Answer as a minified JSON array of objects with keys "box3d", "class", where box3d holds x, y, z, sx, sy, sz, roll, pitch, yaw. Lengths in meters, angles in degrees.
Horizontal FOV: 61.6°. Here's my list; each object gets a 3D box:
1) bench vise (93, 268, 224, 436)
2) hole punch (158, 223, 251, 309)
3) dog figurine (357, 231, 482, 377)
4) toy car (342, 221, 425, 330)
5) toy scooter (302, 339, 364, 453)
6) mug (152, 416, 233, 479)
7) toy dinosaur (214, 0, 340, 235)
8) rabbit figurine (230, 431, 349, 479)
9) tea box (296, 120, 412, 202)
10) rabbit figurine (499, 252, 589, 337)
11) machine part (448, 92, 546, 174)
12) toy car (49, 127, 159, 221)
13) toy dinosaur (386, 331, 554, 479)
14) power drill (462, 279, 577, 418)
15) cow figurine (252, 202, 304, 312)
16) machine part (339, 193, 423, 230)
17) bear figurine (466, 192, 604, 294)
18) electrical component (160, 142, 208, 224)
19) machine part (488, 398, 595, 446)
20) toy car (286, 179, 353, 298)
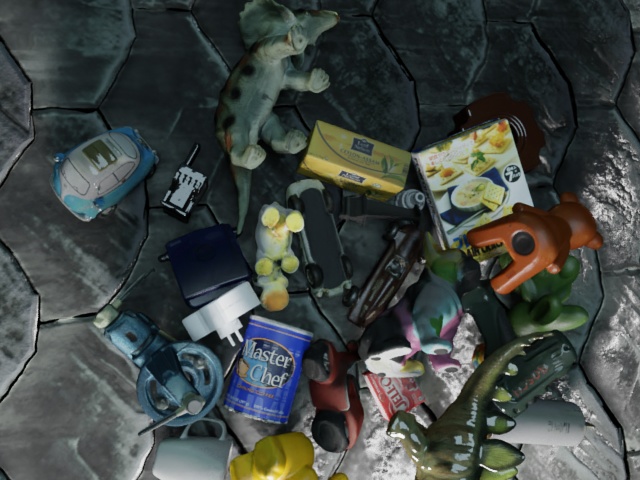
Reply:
[{"box3d":[-0.211,0.172,0.735,0.129,0.241,0.223,-36,107,-19],"class":"bench vise"},{"box3d":[-0.173,0.037,0.832,0.142,0.092,0.115,-21,83,-11],"class":"hole punch"},{"box3d":[0.157,0.097,0.848,0.108,0.192,0.219,52,37,-42],"class":"dog figurine"},{"box3d":[0.117,0.060,0.912,0.089,0.053,0.202,37,75,-9],"class":"toy car"},{"box3d":[0.034,0.230,0.848,0.135,0.075,0.183,-28,110,-57],"class":"toy scooter"},{"box3d":[-0.186,0.316,0.791,0.107,0.081,0.109,10,86,-3],"class":"mug"},{"box3d":[-0.103,-0.225,0.866,0.131,0.192,0.404,27,91,-44],"class":"toy dinosaur"},{"box3d":[-0.037,0.380,0.786,0.162,0.122,0.173,21,34,-47],"class":"rabbit figurine"},{"box3d":[0.055,-0.128,0.901,0.170,0.098,0.068,18,77,-8],"class":"tea box"},{"box3d":[0.385,0.103,0.928,0.121,0.159,0.170,18,94,-20],"class":"rabbit figurine"},{"box3d":[0.328,-0.186,0.993,0.179,0.056,0.179,2,81,-13],"class":"machine part"},{"box3d":[-0.327,-0.108,0.810,0.162,0.103,0.109,-39,93,-13],"class":"toy car"},{"box3d":[0.192,0.328,0.802,0.199,0.105,0.471,22,97,17],"class":"toy dinosaur"},{"box3d":[0.268,0.181,0.867,0.232,0.086,0.207,-37,55,16],"class":"power drill"},{"box3d":[-0.076,0.025,0.861,0.068,0.098,0.167,5,99,-18],"class":"cow figurine"},{"box3d":[0.103,-0.047,0.902,0.139,0.084,0.039,8,116,1],"class":"machine part"},{"box3d":[0.349,-0.005,0.852,0.196,0.132,0.120,-14,73,-45],"class":"bear figurine"},{"box3d":[-0.205,-0.091,0.850,0.048,0.075,0.119,28,74,-7],"class":"electrical component"},{"box3d":[0.357,0.307,0.915,0.243,0.079,0.079,9,80,-11],"class":"machine part"},{"box3d":[-0.002,-0.003,0.892,0.073,0.056,0.201,-14,86,-21],"class":"toy car"}]
